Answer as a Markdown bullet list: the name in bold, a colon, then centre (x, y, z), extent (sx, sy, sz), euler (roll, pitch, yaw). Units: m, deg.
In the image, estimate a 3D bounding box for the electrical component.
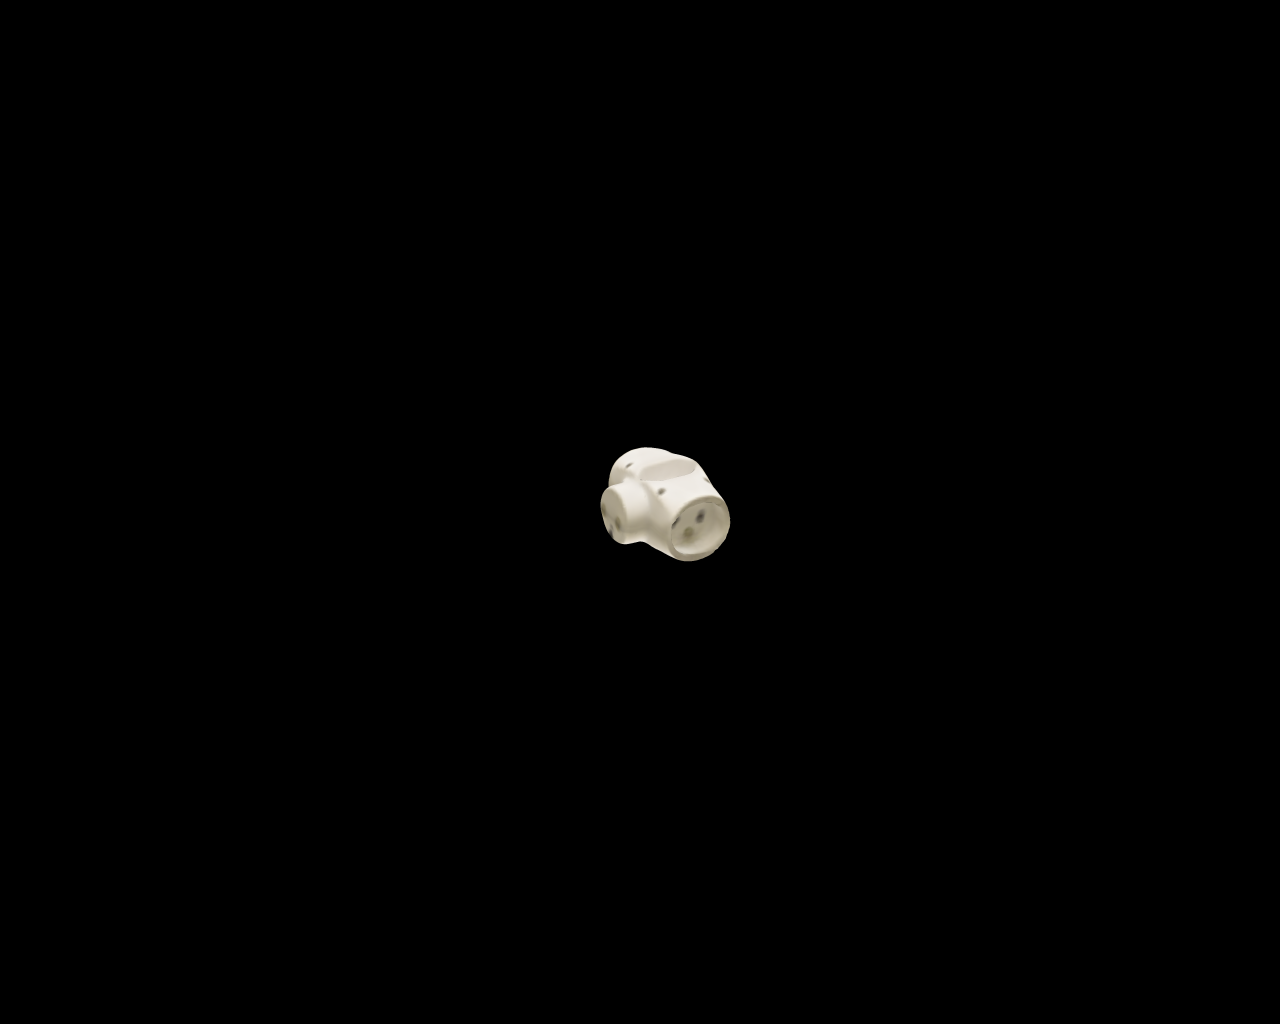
- **electrical component**: centre (0.001, -0.003, 0.650), extent (0.079, 0.043, 0.077), euler (-14, 32, -24)
